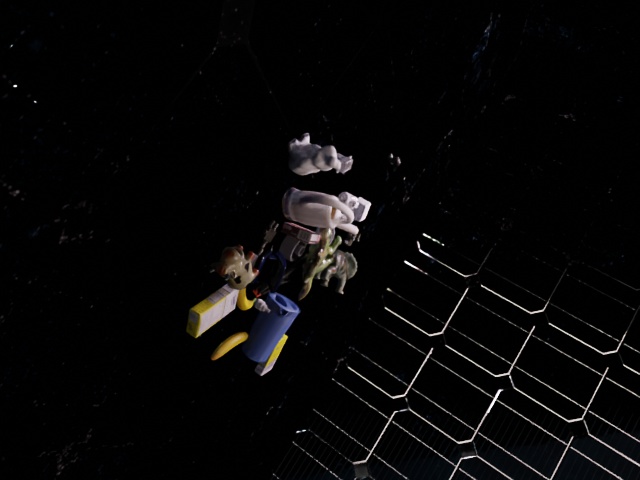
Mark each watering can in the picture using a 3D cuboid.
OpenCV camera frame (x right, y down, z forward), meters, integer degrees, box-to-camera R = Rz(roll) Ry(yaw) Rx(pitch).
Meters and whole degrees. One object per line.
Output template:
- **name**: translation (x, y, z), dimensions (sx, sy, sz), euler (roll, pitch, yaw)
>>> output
- **watering can**: translation (0.005, -0.083, 1.649), dimensions (0.343, 0.225, 0.105), euler (49, 55, -70)

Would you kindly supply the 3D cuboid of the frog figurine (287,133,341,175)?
- **frog figurine**: translation (-0.011, -0.229, 1.485), dimensions (0.138, 0.160, 0.121), euler (-13, 132, -64)

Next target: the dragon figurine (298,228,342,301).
- **dragon figurine**: translation (-0.032, 0.098, 1.880), dimensions (0.246, 0.122, 0.404), euler (-45, 157, -69)
